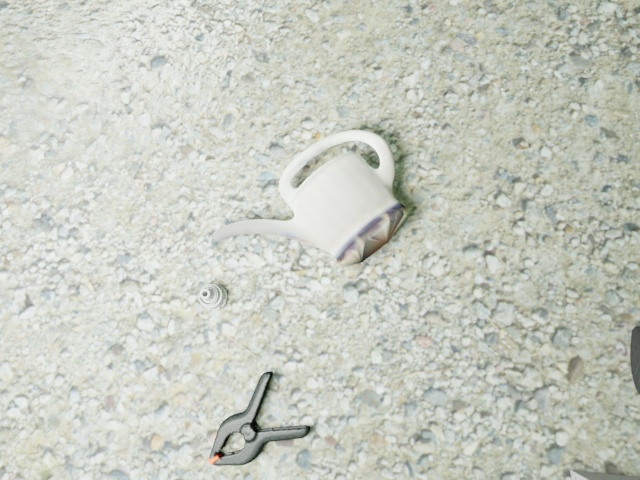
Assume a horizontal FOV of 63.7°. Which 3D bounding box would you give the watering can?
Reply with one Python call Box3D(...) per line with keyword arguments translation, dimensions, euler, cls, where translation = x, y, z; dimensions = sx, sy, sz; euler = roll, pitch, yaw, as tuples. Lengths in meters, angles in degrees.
Box3D(translation=(0.003, -0.045, 0.903), dimensions=(0.349, 0.103, 0.226), euler=(-39, 75, -5), cls="watering can")
